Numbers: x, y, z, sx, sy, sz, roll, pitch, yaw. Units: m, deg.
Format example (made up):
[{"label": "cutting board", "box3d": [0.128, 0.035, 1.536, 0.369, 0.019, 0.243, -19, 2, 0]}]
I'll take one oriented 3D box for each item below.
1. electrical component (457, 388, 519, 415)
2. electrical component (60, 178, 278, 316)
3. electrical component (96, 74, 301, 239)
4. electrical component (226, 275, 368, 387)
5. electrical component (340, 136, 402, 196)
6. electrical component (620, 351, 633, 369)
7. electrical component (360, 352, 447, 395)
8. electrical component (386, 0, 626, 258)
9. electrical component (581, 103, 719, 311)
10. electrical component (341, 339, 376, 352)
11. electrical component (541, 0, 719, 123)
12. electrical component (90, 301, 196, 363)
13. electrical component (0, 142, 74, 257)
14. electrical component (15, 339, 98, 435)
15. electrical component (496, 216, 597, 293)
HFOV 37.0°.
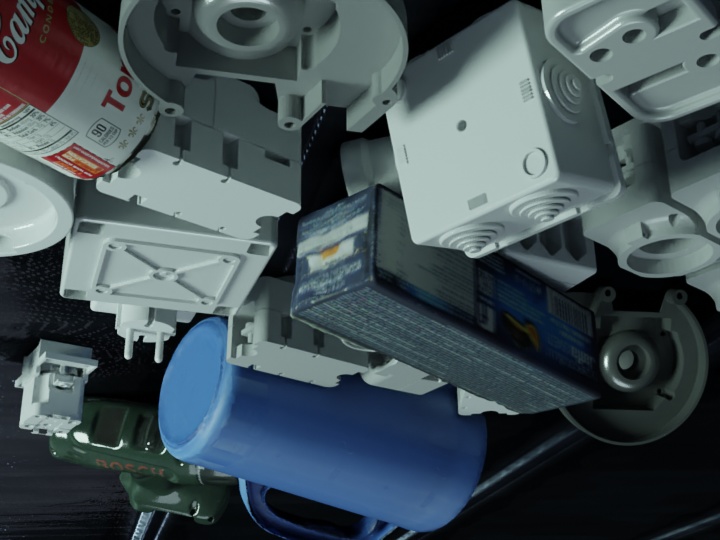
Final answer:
[{"label": "electrical component", "box3d": [0.101, 0.070, 0.815, 0.050, 0.055, 0.089, -1, 155, -1]}, {"label": "electrical component", "box3d": [-0.109, -0.022, 0.608, 0.109, 0.056, 0.108, 7, 154, -17]}, {"label": "electrical component", "box3d": [-0.077, -0.060, 0.528, 0.089, 0.055, 0.050, 19, 149, -36]}, {"label": "electrical component", "box3d": [-0.042, 0.040, 0.746, 0.089, 0.055, 0.050, 18, 149, -33]}, {"label": "electrical component", "box3d": [0.017, -0.053, 0.568, 0.046, 0.040, 0.040, -13, 153, 10]}, {"label": "electrical component", "box3d": [0.213, 0.086, 0.848, 0.096, 0.061, 0.061, -12, 153, 24]}, {"label": "electrical component", "box3d": [0.042, 0.050, 0.774, 0.059, 0.053, 0.095, 15, 151, -31]}, {"label": "electrical component", "box3d": [0.060, -0.061, 0.482, 0.048, 0.099, 0.100, 5, 158, -45]}, {"label": "electrical component", "box3d": [0.219, -0.030, 0.598, 0.186, 0.060, 0.105, 19, 148, -37]}, {"label": "electrical component", "box3d": [0.000, 0.000, 0.635, 0.044, 0.077, 0.079, -17, 150, 32]}, {"label": "electrical component", "box3d": [0.113, -0.108, 0.425, 0.054, 0.059, 0.095, -20, 149, 35]}, {"label": "electrical component", "box3d": [-0.134, 0.021, 0.677, 0.066, 0.076, 0.047, 9, 153, -19]}, {"label": "electrical component", "box3d": [-0.192, -0.056, 0.525, 0.108, 0.060, 0.108, -1, 155, 0]}, {"label": "electrical component", "box3d": [-0.241, 0.094, 0.847, 0.042, 0.063, 0.081, 13, 152, -29]}, {"label": "electrical component", "box3d": [0.092, -0.011, 0.651, 0.066, 0.047, 0.077, 11, 153, -24]}]
